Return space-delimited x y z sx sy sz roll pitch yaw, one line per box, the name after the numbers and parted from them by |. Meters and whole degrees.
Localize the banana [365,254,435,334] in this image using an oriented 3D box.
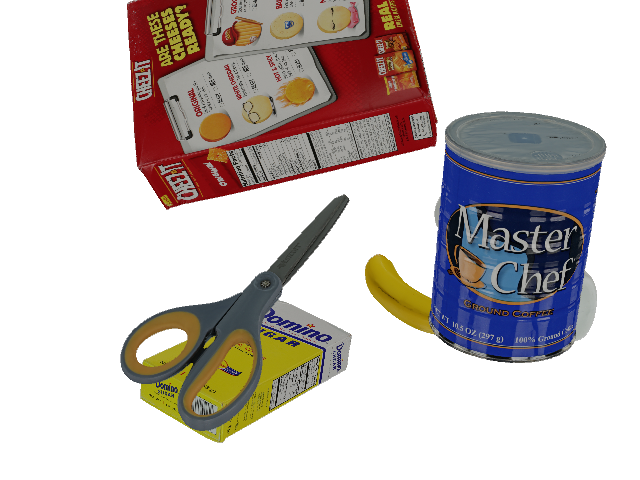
0.095 0.061 1.165 0.069 0.037 0.198 4 19 -36 | banana

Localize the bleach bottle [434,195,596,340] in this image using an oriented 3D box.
0.165 0.002 0.970 0.102 0.068 0.251 -1 27 -4 | bleach bottle

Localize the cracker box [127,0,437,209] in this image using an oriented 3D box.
-0.031 -0.126 0.807 0.214 0.164 0.072 -13 -32 6 | cracker box

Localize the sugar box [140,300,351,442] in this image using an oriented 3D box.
-0.061 0.108 0.930 0.093 0.048 0.175 23 31 31 | sugar box

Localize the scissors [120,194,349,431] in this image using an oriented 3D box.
-0.055 0.032 0.677 0.096 0.201 0.016 11 -41 13 | scissors

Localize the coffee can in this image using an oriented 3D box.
0.129 -0.004 0.715 0.103 0.140 0.103 2 25 -1 | coffee can
